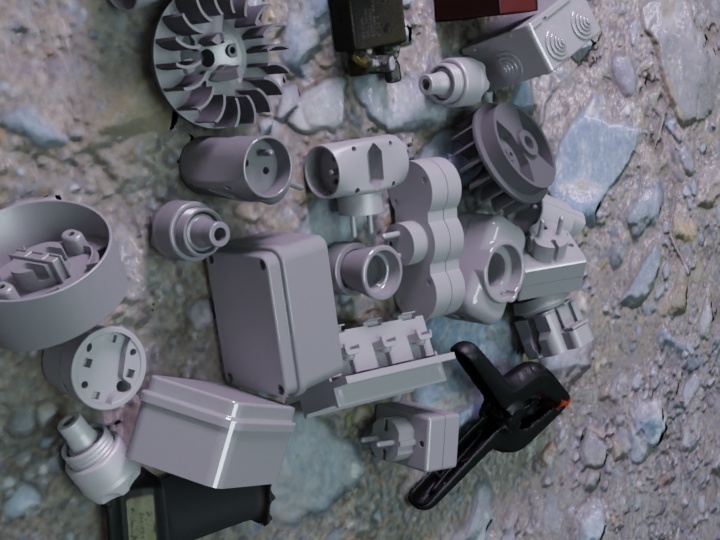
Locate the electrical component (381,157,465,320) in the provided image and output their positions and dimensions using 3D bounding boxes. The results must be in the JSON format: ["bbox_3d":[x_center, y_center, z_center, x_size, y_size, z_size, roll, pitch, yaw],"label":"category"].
[{"bbox_3d":[0.046,-0.024,0.915,0.074,0.052,0.138,-12,103,-42],"label":"electrical component"}]

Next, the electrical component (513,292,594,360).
[{"bbox_3d":[0.183,0.049,1.042,0.058,0.078,0.057,-24,93,-34],"label":"electrical component"}]

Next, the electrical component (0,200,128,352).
[{"bbox_3d":[-0.196,0.002,0.665,0.099,0.099,0.064,-40,127,-32],"label":"electrical component"}]

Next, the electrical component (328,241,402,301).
[{"bbox_3d":[0.000,0.000,0.873,0.045,0.055,0.045,-7,100,-42],"label":"electrical component"}]

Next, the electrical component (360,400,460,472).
[{"bbox_3d":[0.035,0.143,0.916,0.077,0.066,0.047,0,95,-43],"label":"electrical component"}]

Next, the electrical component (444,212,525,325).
[{"bbox_3d":[0.109,-0.001,0.972,0.054,0.059,0.095,28,76,-41],"label":"electrical component"}]

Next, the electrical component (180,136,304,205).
[{"bbox_3d":[-0.076,-0.070,0.778,0.079,0.077,0.043,17,83,-43],"label":"electrical component"}]

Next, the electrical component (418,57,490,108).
[{"bbox_3d":[0.079,-0.162,0.935,0.062,0.043,0.043,-12,104,-40],"label":"electrical component"}]

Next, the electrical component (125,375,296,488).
[{"bbox_3d":[-0.101,0.112,0.754,0.113,0.078,0.057,26,79,-70],"label":"electrical component"}]

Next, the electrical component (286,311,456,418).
[{"bbox_3d":[0.006,0.075,0.881,0.121,0.079,0.063,-8,78,-42],"label":"electrical component"}]

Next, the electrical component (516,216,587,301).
[{"bbox_3d":[0.173,-0.019,1.000,0.066,0.047,0.076,-9,134,-14],"label":"electrical component"}]

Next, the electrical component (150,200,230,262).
[{"bbox_3d":[-0.116,-0.027,0.756,0.043,0.062,0.043,-7,100,-42],"label":"electrical component"}]

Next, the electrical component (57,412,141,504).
[{"bbox_3d":[-0.181,0.124,0.728,0.043,0.043,0.062,-46,123,-29],"label":"electrical component"}]

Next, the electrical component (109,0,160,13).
[{"bbox_3d":[-0.141,-0.224,0.721,0.077,0.044,0.079,-37,118,-34],"label":"electrical component"}]

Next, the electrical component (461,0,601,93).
[{"bbox_3d":[0.155,-0.206,0.964,0.100,0.100,0.048,-41,108,-32],"label":"electrical component"}]

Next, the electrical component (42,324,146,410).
[{"bbox_3d":[-0.179,0.062,0.719,0.055,0.047,0.055,-7,100,-43],"label":"electrical component"}]

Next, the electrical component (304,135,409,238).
[{"bbox_3d":[-0.001,-0.066,0.872,0.077,0.043,0.079,-15,105,-41],"label":"electrical component"}]

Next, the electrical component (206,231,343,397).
[{"bbox_3d":[-0.064,0.032,0.802,0.057,0.078,0.113,-20,109,-43],"label":"electrical component"}]

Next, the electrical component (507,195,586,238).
[{"bbox_3d":[0.185,-0.049,1.048,0.081,0.043,0.043,15,85,-43],"label":"electrical component"}]
